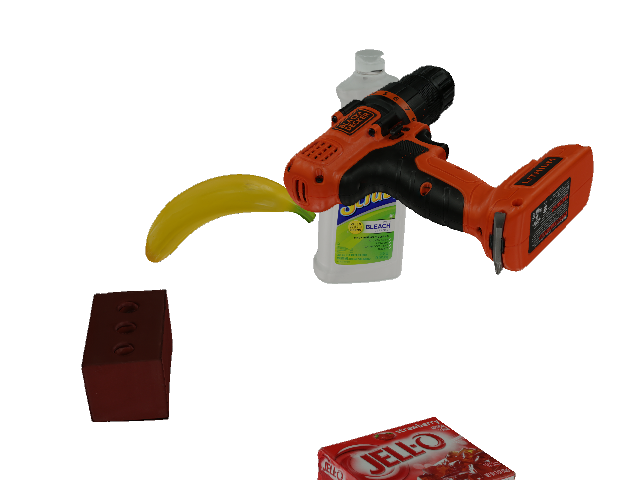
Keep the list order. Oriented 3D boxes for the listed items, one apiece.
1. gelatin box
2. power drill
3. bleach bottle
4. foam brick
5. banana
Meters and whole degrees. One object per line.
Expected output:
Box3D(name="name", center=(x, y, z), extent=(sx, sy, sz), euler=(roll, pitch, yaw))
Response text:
Box3D(name="gelatin box", center=(0.053, 0.135, 0.607), extent=(0.089, 0.030, 0.073), euler=(-7, 22, -33))
Box3D(name="power drill", center=(0.095, -0.058, 0.766), extent=(0.188, 0.057, 0.184), euler=(22, 47, 34))
Box3D(name="bleach bottle", center=(0.043, -0.079, 1.152), extent=(0.102, 0.251, 0.068), euler=(-3, 25, -6))
Box3D(name="foam brick", center=(-0.129, 0.078, 0.722), extent=(0.053, 0.051, 0.078), euler=(-3, 35, -4))
Box3D(name="banana", center=(-0.103, -0.025, 1.027), extent=(0.198, 0.069, 0.037), euler=(-13, 18, 30))
